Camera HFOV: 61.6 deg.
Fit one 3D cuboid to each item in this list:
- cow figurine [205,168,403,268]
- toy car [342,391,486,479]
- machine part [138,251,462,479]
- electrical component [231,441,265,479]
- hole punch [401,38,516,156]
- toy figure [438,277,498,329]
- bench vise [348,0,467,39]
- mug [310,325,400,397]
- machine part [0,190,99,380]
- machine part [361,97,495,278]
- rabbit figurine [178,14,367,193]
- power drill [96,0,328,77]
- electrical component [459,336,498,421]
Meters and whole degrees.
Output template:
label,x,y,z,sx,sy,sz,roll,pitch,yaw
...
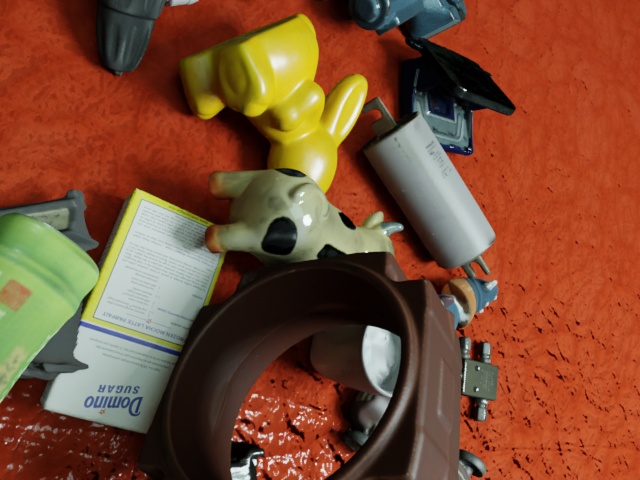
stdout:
label,x,y,z,sx,sy,sz,roll,pitch,yaw
cow figurine,-0.001,-0.001,0.484,0.194,0.127,0.085,42,49,-59
toy car,0.107,0.224,0.559,0.202,0.053,0.089,49,56,-13
machine part,-0.010,0.109,0.373,0.087,0.202,0.201,55,36,-38
electrical component,-0.083,0.231,0.438,0.075,0.048,0.119,1,80,-32
hole punch,0.157,-0.173,0.661,0.142,0.092,0.116,7,48,-28
toy figure,0.141,0.079,0.602,0.154,0.064,0.058,-27,80,-33
bench vise,0.084,-0.347,0.619,0.224,0.129,0.240,-39,109,-31
mug,0.048,0.104,0.512,0.109,0.107,0.081,14,74,-35
machine part,-0.202,0.031,0.385,0.084,0.039,0.139,-11,68,-10
machine part,0.124,-0.055,0.609,0.079,0.079,0.243,-41,104,-31
rabbit figurine,-0.033,-0.117,0.519,0.162,0.122,0.173,-38,116,-42
power drill,-0.087,-0.255,0.462,0.207,0.086,0.231,-6,126,-27
electrical component,0.181,0.164,0.634,0.063,0.021,0.094,17,73,-28
